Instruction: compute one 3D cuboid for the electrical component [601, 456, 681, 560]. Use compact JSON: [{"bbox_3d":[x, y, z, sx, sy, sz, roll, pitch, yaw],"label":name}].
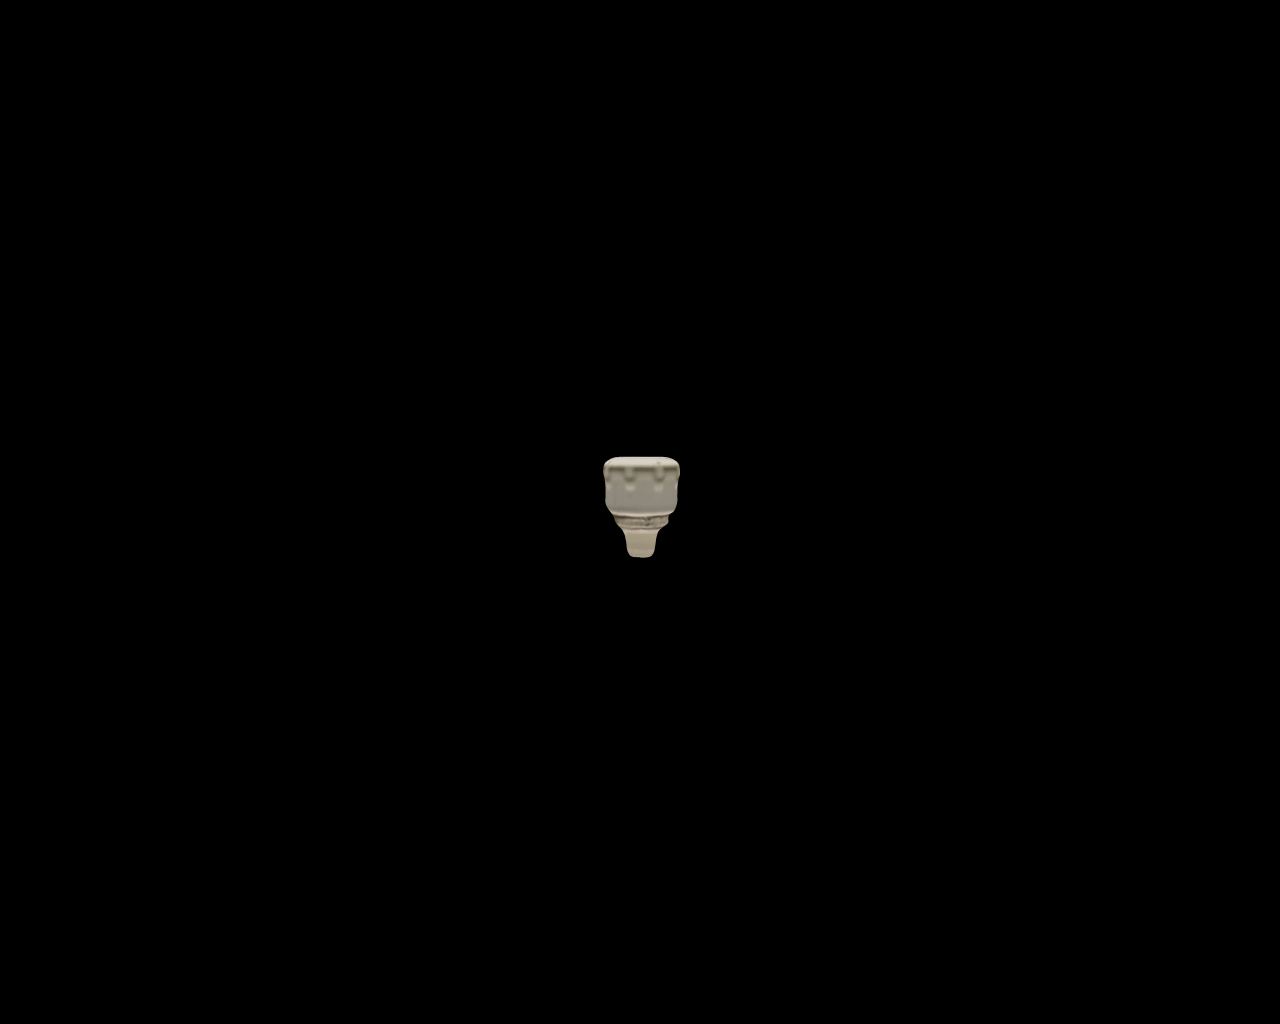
[{"bbox_3d":[0.001,-0.003,0.650,0.048,0.062,0.048,0,4,0],"label":"electrical component"}]
